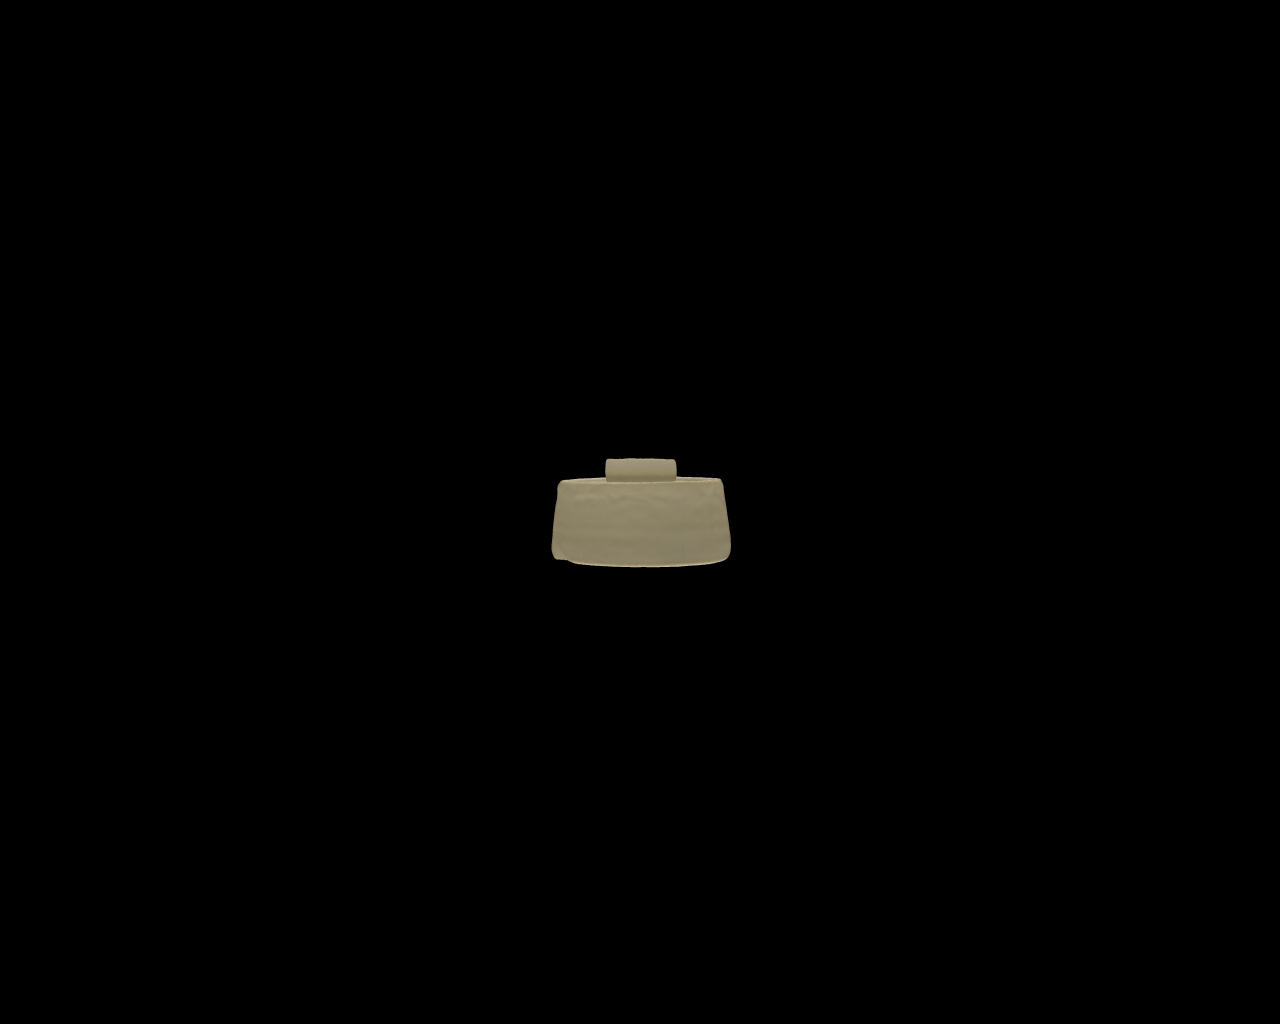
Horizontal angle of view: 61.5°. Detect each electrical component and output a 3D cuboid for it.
[{"bbox_3d":[0.001,-0.003,0.650,0.108,0.060,0.108,0,4,0],"label":"electrical component"}]
